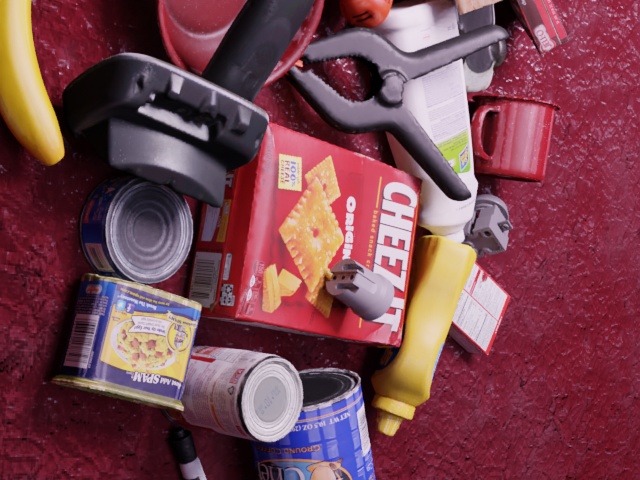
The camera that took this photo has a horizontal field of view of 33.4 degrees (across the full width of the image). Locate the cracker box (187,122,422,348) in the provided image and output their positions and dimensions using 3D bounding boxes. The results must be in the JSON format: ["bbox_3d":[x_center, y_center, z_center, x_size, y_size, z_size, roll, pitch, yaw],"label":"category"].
[{"bbox_3d":[-0.006,0.001,0.930,0.213,0.072,0.164,15,81,-45],"label":"cracker box"}]

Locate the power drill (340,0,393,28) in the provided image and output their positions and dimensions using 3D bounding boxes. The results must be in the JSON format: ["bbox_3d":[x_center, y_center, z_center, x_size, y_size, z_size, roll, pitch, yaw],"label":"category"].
[{"bbox_3d":[0.016,-0.308,0.946,0.187,0.057,0.184,37,53,-37],"label":"power drill"}]

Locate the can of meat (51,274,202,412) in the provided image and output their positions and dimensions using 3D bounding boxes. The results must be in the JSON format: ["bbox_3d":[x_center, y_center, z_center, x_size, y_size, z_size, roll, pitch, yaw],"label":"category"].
[{"bbox_3d":[-0.143,0.078,0.805,0.101,0.058,0.084,23,73,-43],"label":"can of meat"}]

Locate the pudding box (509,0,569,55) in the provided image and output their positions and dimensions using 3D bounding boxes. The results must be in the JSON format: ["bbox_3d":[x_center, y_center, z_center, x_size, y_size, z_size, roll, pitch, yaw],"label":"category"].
[{"bbox_3d":[0.221,-0.260,1.134,0.090,0.039,0.113,59,15,-30],"label":"pudding box"}]

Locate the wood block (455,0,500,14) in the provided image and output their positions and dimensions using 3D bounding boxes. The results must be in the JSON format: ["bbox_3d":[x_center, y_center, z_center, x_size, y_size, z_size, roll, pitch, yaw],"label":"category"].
[{"bbox_3d":[0.134,-0.323,0.967,0.090,0.090,0.206,-74,144,-68],"label":"wood block"}]

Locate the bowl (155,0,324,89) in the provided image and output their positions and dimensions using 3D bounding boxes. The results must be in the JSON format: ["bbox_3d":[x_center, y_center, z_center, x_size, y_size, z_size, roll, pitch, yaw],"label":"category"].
[{"bbox_3d":[-0.073,-0.199,0.848,0.161,0.055,0.162,-21,125,-34],"label":"bowl"}]

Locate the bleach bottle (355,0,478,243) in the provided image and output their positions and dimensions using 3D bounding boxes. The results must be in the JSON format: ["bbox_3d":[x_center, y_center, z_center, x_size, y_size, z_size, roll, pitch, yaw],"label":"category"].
[{"bbox_3d":[0.104,-0.106,1.047,0.102,0.068,0.251,-25,112,-38],"label":"bleach bottle"}]

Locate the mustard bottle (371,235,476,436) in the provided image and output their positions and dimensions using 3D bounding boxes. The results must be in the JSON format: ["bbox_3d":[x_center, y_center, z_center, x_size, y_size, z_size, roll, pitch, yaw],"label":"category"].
[{"bbox_3d":[0.092,0.094,1.020,0.058,0.096,0.191,19,83,-4],"label":"mustard bottle"}]

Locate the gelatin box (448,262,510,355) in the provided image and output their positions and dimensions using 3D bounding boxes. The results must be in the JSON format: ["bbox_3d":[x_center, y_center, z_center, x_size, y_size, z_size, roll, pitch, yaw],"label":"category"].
[{"bbox_3d":[0.158,0.070,1.129,0.089,0.030,0.073,41,65,-39],"label":"gelatin box"}]

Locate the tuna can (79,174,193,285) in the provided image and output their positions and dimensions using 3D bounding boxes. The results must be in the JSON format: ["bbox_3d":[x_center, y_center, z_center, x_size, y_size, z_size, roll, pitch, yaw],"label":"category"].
[{"bbox_3d":[-0.140,-0.008,0.821,0.085,0.034,0.086,-2,93,-45],"label":"tuna can"}]

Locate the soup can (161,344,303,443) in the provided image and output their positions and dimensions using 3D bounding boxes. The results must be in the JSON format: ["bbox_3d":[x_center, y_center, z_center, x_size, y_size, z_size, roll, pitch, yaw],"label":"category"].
[{"bbox_3d":[-0.072,0.120,0.846,0.068,0.102,0.068,-1,92,-46],"label":"soup can"}]

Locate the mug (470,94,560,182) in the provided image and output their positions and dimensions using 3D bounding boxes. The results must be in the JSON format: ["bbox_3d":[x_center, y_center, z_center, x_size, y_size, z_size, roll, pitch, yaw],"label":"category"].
[{"bbox_3d":[0.194,-0.107,1.117,0.117,0.093,0.081,7,92,-51],"label":"mug"}]

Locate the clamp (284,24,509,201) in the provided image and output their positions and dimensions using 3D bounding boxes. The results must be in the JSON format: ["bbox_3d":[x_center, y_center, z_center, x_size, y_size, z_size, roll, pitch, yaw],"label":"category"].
[{"bbox_3d":[0.068,-0.144,0.958,0.209,0.036,0.164,20,88,-15],"label":"clamp"}]

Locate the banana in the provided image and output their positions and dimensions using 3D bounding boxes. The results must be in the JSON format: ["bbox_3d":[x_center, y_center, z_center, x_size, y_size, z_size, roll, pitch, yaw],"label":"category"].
[{"bbox_3d":[-0.203,-0.152,0.735,0.037,0.069,0.198,-52,149,-85],"label":"banana"}]

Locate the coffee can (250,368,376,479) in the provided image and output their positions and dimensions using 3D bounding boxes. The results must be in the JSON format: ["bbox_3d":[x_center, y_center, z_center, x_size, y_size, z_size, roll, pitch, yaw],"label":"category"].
[{"bbox_3d":[-0.005,0.193,0.915,0.102,0.103,0.140,-19,105,-43],"label":"coffee can"}]

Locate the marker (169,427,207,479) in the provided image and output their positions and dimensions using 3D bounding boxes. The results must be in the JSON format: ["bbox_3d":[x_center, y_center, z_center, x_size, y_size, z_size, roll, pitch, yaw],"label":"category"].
[{"bbox_3d":[-0.099,0.209,0.880,0.020,0.020,0.121,-31,112,-41],"label":"marker"}]
